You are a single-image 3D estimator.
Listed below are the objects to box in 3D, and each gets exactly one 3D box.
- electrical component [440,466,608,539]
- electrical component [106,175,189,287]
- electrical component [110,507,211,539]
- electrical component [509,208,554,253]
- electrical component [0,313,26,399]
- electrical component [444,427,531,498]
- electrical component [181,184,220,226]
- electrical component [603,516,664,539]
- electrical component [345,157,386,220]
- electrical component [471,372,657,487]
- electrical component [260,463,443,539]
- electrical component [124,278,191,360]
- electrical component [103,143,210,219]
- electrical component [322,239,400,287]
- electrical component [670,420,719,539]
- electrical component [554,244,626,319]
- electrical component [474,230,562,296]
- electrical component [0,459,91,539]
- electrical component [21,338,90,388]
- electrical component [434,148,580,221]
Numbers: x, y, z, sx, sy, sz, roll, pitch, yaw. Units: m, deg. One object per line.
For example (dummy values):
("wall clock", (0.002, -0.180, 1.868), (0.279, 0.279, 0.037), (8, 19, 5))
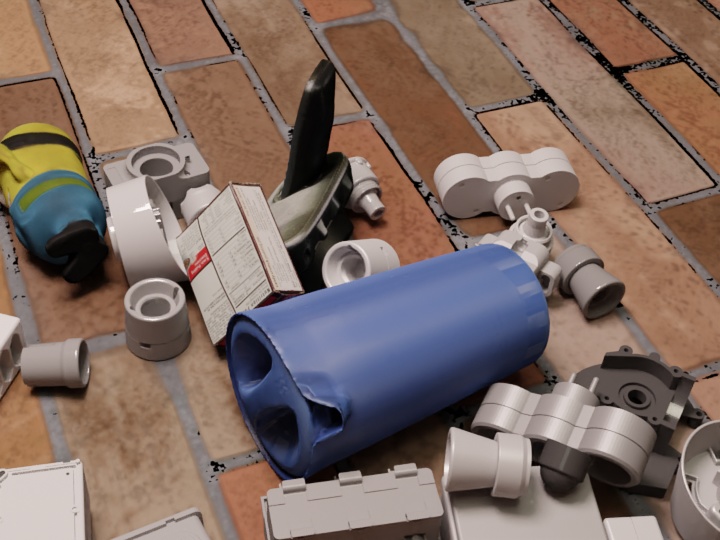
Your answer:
("electrical component", (0.117, 0.197, 0.760), (0.109, 0.056, 0.108), (-2, 45, -7))
("electrical component", (-0.186, -0.033, 0.943), (0.064, 0.099, 0.099), (-14, 47, -10))
("electrical component", (-0.132, 0.214, 0.695), (0.100, 0.099, 0.048), (-18, 36, -22))
("electrical component", (0.157, -0.030, 0.988), (0.043, 0.062, 0.043), (5, 49, -5))
("electrical component", (-0.319, 0.068, 0.862), (0.077, 0.047, 0.065), (13, 45, 8))
("electrical component", (0.088, 0.134, 0.748), (0.055, 0.045, 0.045), (6, 45, 1))
("electrical component", (-0.138, -0.046, 0.995), (0.043, 0.043, 0.062), (-15, 49, -19))
("electrical component", (0.212, 0.214, 0.760), (0.077, 0.047, 0.065), (-1, 44, -7))
("electrical component", (0.001, -0.075, 1.036), (0.048, 0.048, 0.062), (-23, 58, -25))
("electrical component", (0.159, 0.110, 0.821), (0.138, 0.052, 0.073), (9, 57, 36))
("electrical component", (-0.005, 0.180, 0.763), (0.121, 0.063, 0.078), (-6, 46, -11))
("electrical component", (-0.171, 0.040, 0.902), (0.055, 0.047, 0.055), (2, 45, -2))
("electrical component", (-0.191, -0.081, 1.017), (0.089, 0.055, 0.050), (-19, 49, -22))
("electrical component", (0.000, 0.000, 0.940), (0.055, 0.055, 0.047), (35, 18, 27))
("electrical component", (0.281, 0.168, 0.798), (0.099, 0.064, 0.099), (2, 45, -2))
("electrical component", (0.204, 0.009, 0.966), (0.045, 0.045, 0.055), (-17, 48, -21))
("electrical component", (0.131, 0.006, 0.955), (0.078, 0.058, 0.057), (26, 46, 20))
("electrical component", (-0.218, 0.188, 0.739), (0.062, 0.061, 0.096), (-6, 46, -11))
("electrical component", (-0.245, 0.076, 0.867), (0.046, 0.040, 0.040), (-3, 45, 0))
("electrical component", (0.147, -0.073, 1.040), (0.138, 0.052, 0.073), (-5, 46, -11))
